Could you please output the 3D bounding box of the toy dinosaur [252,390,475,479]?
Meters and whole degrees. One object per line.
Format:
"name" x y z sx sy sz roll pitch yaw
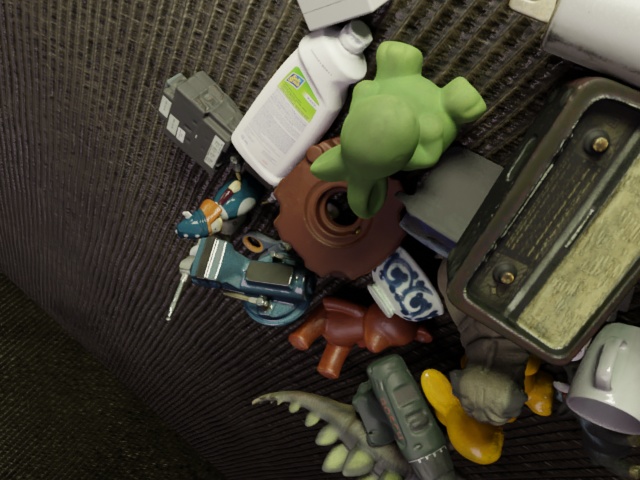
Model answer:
"toy dinosaur" 0.106 0.364 0.973 0.472 0.198 0.104 24 138 21

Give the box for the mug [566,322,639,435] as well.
"mug" 0.325 0.141 0.594 0.081 0.107 0.109 5 144 45

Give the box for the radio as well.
"radio" 0.214 -0.018 0.464 0.131 0.073 0.229 28 110 1

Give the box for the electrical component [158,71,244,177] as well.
"electrical component" -0.174 -0.176 0.788 0.134 0.058 0.115 44 143 -3

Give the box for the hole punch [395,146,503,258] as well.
"hole punch" 0.156 -0.022 0.593 0.142 0.116 0.092 34 152 12

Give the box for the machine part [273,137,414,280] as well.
"machine part" 0.028 -0.037 0.668 0.180 0.056 0.179 4 104 15

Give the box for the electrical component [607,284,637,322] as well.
"electrical component" 0.311 0.050 0.594 0.063 0.021 0.093 19 139 30

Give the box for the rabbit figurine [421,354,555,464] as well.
"rabbit figurine" 0.218 0.214 0.729 0.163 0.173 0.121 3 133 37

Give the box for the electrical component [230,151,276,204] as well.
"electrical component" -0.081 -0.100 0.789 0.102 0.045 0.078 45 146 -5

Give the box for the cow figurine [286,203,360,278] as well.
"cow figurine" -0.002 -0.001 0.774 0.168 0.098 0.068 21 147 27

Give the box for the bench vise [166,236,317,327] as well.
"bench vise" -0.100 0.078 0.853 0.224 0.129 0.240 -5 156 14

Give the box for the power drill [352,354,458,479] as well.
"power drill" 0.124 0.294 0.835 0.207 0.086 0.232 120 127 -77

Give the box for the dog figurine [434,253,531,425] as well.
"dog figurine" 0.178 0.096 0.624 0.173 0.190 0.121 27 142 23

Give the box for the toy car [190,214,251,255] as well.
"toy car" -0.184 -0.005 0.964 0.056 0.073 0.201 42 145 -6

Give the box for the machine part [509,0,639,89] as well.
"machine part" 0.258 -0.145 0.390 0.243 0.079 0.079 30 143 18

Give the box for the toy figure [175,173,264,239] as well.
"toy figure" -0.150 -0.047 0.816 0.058 0.154 0.064 15 136 38

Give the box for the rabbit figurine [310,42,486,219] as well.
"rabbit figurine" 0.057 -0.104 0.511 0.121 0.170 0.159 44 119 3

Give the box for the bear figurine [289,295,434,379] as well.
"bear figurine" 0.066 0.149 0.846 0.196 0.132 0.120 -2 134 52

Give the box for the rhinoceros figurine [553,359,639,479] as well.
"rhinoceros figurine" 0.363 0.220 0.690 0.112 0.073 0.190 11 138 51
